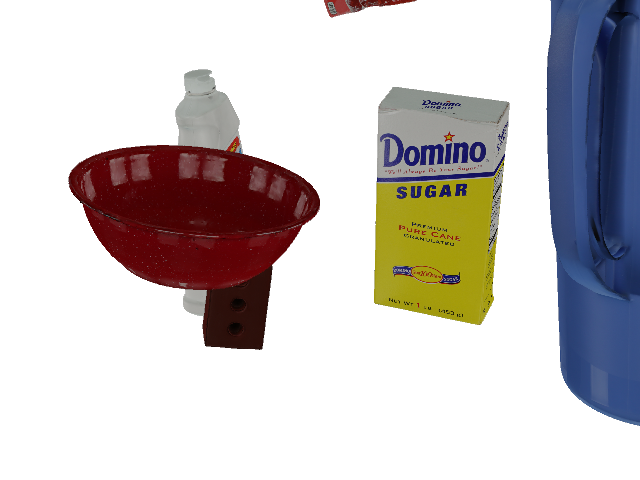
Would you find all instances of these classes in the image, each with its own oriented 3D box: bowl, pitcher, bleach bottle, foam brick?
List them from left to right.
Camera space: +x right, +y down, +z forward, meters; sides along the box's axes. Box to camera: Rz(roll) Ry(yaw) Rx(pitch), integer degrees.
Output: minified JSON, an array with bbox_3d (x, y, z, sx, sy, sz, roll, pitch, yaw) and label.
[{"bbox_3d":[-0.083,-0.011,0.696,0.162,0.055,0.162,7,22,-3],"label":"bowl"},{"bbox_3d":[-0.115,-0.052,1.121,0.068,0.251,0.102,6,27,25],"label":"bleach bottle"},{"bbox_3d":[-0.074,0.050,0.937,0.053,0.078,0.051,4,14,-9],"label":"foam brick"},{"bbox_3d":[0.170,-0.030,0.526,0.149,0.243,0.145,-4,21,-1],"label":"pitcher"}]

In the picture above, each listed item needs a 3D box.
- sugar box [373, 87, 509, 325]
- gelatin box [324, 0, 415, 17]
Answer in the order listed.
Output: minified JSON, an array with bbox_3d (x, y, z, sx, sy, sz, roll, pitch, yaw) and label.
[{"bbox_3d":[0.090,-0.025,0.823,0.093,0.176,0.048,10,34,19],"label":"sugar box"},{"bbox_3d":[0.029,-0.190,0.699,0.030,0.073,0.089,-35,24,-33],"label":"gelatin box"}]
